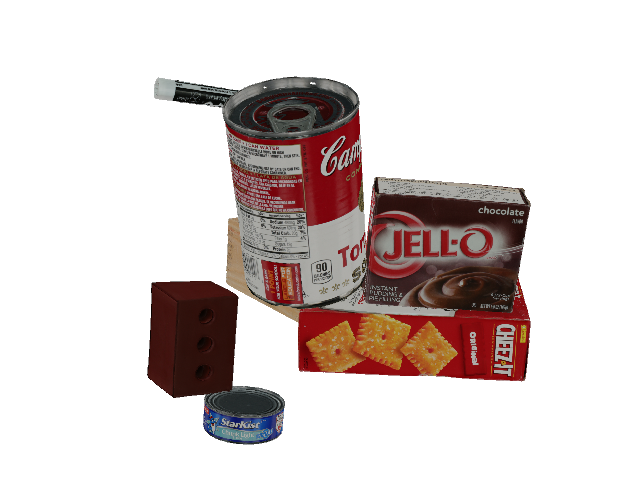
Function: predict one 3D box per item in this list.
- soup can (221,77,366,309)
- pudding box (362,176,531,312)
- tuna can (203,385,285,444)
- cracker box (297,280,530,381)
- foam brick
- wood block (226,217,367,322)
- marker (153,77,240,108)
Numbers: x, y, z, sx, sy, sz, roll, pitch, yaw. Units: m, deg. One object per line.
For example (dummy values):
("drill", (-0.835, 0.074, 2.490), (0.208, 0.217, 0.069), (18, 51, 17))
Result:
("soup can", (-0.012, -0.024, 0.550), (0.068, 0.102, 0.068), (-3, 31, 2))
("pudding box", (0.090, 0.003, 0.782), (0.113, 0.090, 0.039), (3, 28, -2))
("tuna can", (-0.081, 0.184, 1.129), (0.086, 0.034, 0.086), (5, 12, -1))
("cracker box", (0.091, 0.077, 1.061), (0.214, 0.072, 0.164), (3, 17, 5))
("foam brick", (-0.099, 0.074, 0.821), (0.052, 0.078, 0.051), (-3, 12, -31))
("wood block", (-0.020, 0.034, 1.264), (0.090, 0.090, 0.206), (-8, 19, -35))
("marker", (-0.089, -0.129, 0.963), (0.121, 0.020, 0.020), (5, -2, -22))
